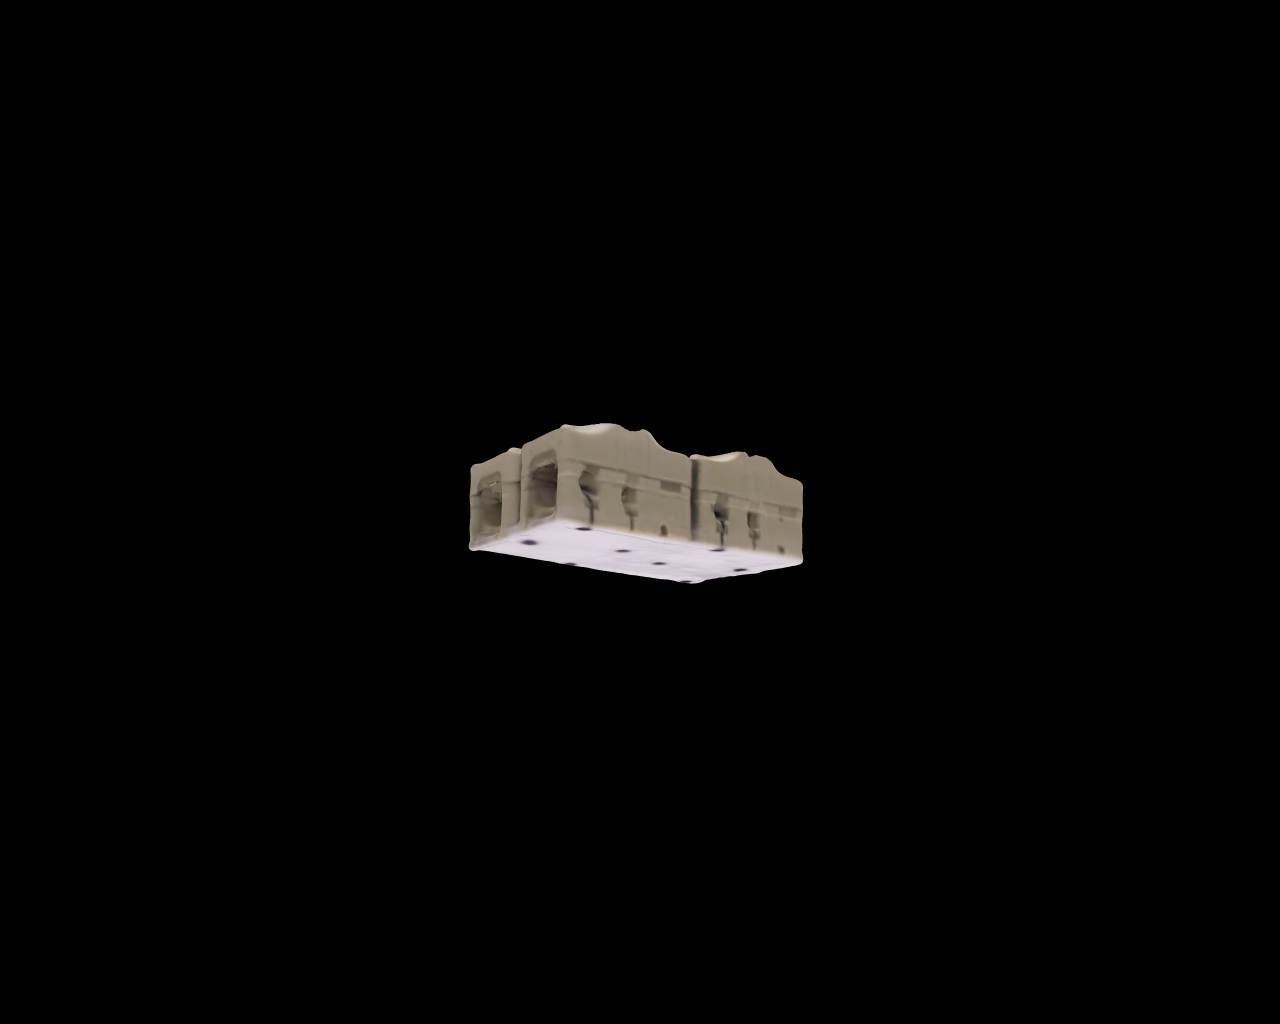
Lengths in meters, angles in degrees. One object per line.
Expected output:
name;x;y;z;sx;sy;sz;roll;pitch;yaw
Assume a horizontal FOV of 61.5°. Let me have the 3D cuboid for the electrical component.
electrical component;0.001;-0.003;0.650;0.186;0.060;0.105;11;-17;-37
